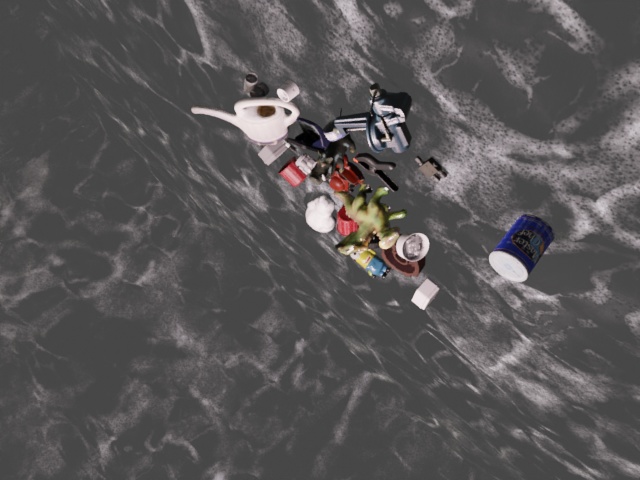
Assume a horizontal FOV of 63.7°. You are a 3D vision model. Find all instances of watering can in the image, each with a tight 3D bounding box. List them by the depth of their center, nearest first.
[{"bbox_3d":[-0.236,-0.408,1.737,0.347,0.106,0.221,-2,160,6],"label":"watering can"}]

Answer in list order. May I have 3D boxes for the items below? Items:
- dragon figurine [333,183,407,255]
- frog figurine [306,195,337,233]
[{"bbox_3d":[0.128,-0.060,1.711,0.412,0.246,0.120,13,147,50],"label":"dragon figurine"},{"bbox_3d":[0.006,-0.102,2.022,0.138,0.123,0.158,60,173,10],"label":"frog figurine"}]
